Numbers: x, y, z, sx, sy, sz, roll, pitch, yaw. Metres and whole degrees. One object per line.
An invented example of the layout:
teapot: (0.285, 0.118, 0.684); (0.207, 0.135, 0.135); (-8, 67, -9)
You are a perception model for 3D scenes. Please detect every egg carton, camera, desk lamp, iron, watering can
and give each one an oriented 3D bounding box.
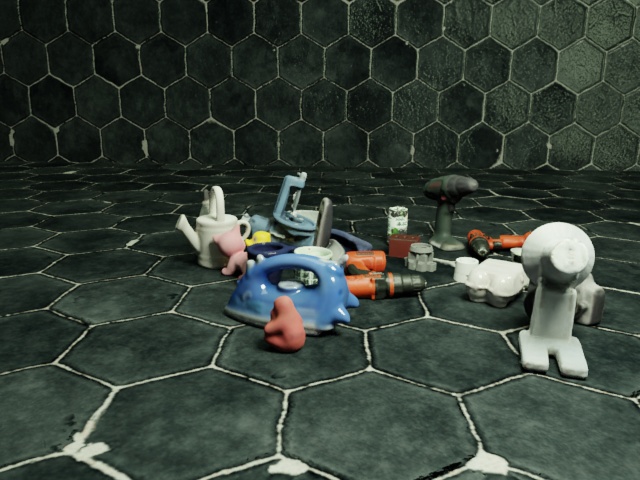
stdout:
egg carton: (0.377, 0.089, 1.214); (0.107, 0.069, 0.151); (11, 18, 33)
camera: (0.451, 0.103, 1.105); (0.137, 0.101, 0.142); (-8, 17, -28)
desk lamp: (0.396, 0.085, 0.950); (0.117, 0.214, 0.203); (5, 16, 14)
iron: (-0.061, 0.086, 1.065); (0.257, 0.141, 0.119); (4, 15, 13)
watering can: (-0.259, -0.034, 1.401); (0.173, 0.194, 0.100); (-13, 20, -41)

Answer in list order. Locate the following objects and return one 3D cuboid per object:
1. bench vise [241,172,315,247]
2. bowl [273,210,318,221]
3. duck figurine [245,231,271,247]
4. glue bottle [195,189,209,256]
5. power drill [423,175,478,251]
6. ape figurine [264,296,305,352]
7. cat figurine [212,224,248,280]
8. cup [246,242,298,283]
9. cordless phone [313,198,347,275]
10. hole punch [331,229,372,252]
bench vise: (-0.100, -0.065, 1.477); (0.207, 0.220, 0.121); (-2, 15, -11)
bowl: (-0.051, -0.034, 1.645); (0.167, 0.075, 0.167); (1, 15, 0)
duck figurine: (-0.138, 0.021, 1.411); (0.104, 0.086, 0.077); (0, 15, -2)
glue bottle: (-0.291, -0.046, 1.483); (0.037, 0.173, 0.078); (12, 19, 37)
power drill: (0.358, -0.081, 1.582); (0.076, 0.208, 0.229); (-5, 16, -19)
ape figurine: (-0.060, 0.138, 0.966); (0.078, 0.092, 0.075); (-9, 18, -32)
cat figurine: (-0.191, 0.025, 1.332); (0.127, 0.118, 0.067); (13, 20, 39)
cup: (-0.102, 0.058, 1.257); (0.118, 0.095, 0.091); (-4, 16, -18)
cordless phone: (0.012, 0.005, 1.288); (0.094, 0.185, 0.147); (-3, 15, -14)
hole punch: (0.069, 0.012, 1.445); (0.101, 0.091, 0.108); (-14, 21, -43)
